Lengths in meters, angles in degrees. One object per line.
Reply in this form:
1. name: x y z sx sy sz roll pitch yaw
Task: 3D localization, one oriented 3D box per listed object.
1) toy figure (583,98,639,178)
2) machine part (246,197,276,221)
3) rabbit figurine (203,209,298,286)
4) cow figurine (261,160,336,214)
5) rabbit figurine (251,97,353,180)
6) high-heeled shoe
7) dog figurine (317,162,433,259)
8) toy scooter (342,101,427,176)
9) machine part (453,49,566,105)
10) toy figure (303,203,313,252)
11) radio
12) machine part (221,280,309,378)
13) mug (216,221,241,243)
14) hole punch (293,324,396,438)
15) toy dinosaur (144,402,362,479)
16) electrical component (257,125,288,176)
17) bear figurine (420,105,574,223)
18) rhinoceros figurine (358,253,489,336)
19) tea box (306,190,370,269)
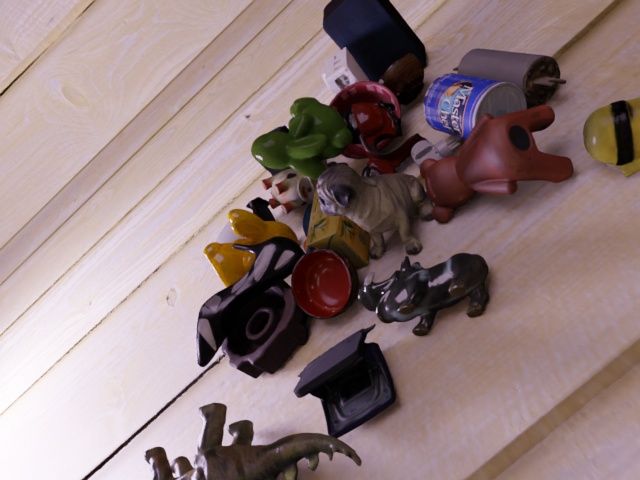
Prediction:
1. toy figure: 0.419 -0.148 0.654 0.180 0.089 0.082 -17 36 39
2. machine part: -0.124 -0.047 1.150 0.039 0.084 0.139 -57 28 21
3. rabbit figurine: -0.132 0.015 1.053 0.173 0.162 0.122 -29 21 -5
4. cow figurine: -0.033 -0.109 1.102 0.127 0.085 0.195 -29 18 -16
5. rabbit figurine: -0.036 -0.167 0.982 0.170 0.121 0.159 -25 44 -26
6. high-heeled shoe: -0.115 0.109 0.912 0.145 0.086 0.248 13 82 21
7. dog figurine: 0.087 -0.082 0.856 0.121 0.190 0.172 -19 41 34
8. toy scooter: 0.125 -0.189 1.002 0.135 0.075 0.184 -23 73 13
9. machine part: 0.317 -0.282 0.917 0.079 0.079 0.243 -47 33 -1
10. toy figure: -0.003 -0.004 0.991 0.058 0.064 0.154 -1 48 -2
11. radio: 0.118 -0.441 1.167 0.131 0.229 0.073 -30 36 31
12. machine part: -0.094 0.151 0.931 0.179 0.056 0.179 -30 37 25
13. mug: -0.178 0.007 1.159 0.107 0.080 0.110 -45 38 19
14. hole punch: 0.038 0.192 0.734 0.142 0.092 0.116 -39 3 14
15. toy dinosaur: -0.134 0.338 0.742 0.471 0.105 0.199 -40 40 25
16. electrical component: -0.069 -0.186 1.184 0.115 0.134 0.058 -25 36 32
17. bear figurine: 0.247 -0.105 0.799 0.196 0.132 0.120 136 123 -62
18. rhinoceros figurine: 0.139 0.067 0.749 0.190 0.073 0.112 -21 42 32
19. tea box: 0.038 -0.036 0.945 0.068 0.098 0.170 -24 41 30
